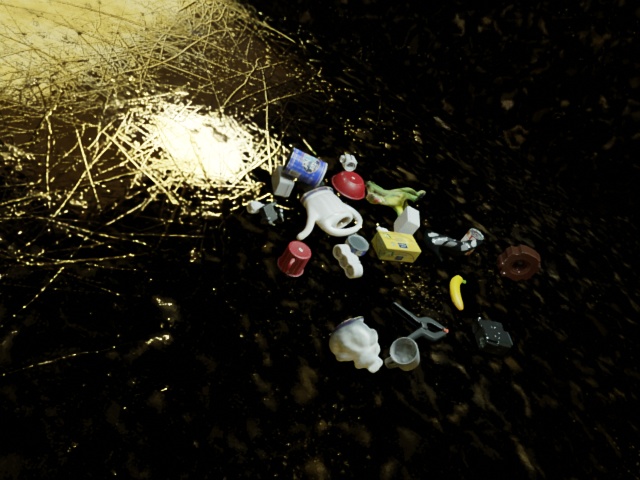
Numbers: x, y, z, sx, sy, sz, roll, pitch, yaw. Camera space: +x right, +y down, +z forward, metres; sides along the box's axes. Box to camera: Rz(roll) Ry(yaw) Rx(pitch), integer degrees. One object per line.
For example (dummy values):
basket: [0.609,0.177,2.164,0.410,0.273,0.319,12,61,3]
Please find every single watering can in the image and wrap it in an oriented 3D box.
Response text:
watering can: [0.006,-0.095,1.889,0.349,0.102,0.228,-10,51,-43]

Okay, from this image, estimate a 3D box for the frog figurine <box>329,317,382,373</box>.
frog figurine: [0.106,0.309,1.471,0.138,0.120,0.162,-25,67,-13]

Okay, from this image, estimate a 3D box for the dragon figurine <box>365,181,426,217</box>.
dragon figurine: [0.317,-0.208,2.267,0.244,0.120,0.415,30,26,12]
